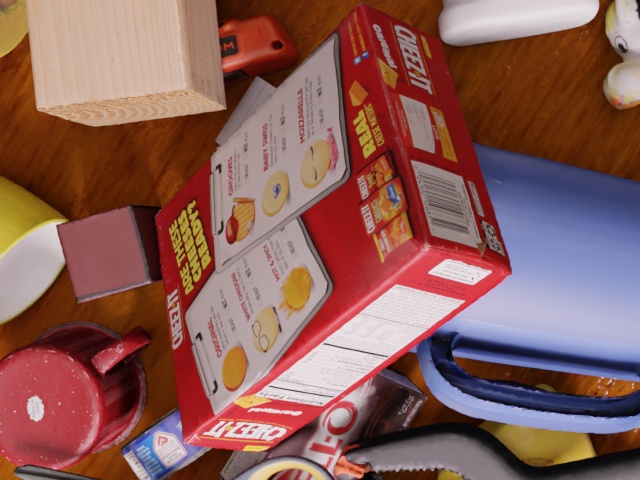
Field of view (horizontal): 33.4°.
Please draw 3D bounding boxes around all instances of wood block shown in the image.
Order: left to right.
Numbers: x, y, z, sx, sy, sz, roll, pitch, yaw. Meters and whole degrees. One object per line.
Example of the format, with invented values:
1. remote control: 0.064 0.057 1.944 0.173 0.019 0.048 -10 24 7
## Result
1. wood block: -0.118 -0.178 0.625 0.091 0.090 0.206 -7 89 10

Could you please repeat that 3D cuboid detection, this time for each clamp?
1. clamp: 0.108 0.177 0.638 0.210 0.036 0.164 13 96 9

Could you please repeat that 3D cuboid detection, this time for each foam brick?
1. foam brick: -0.130 0.008 0.694 0.053 0.078 0.051 -15 90 4

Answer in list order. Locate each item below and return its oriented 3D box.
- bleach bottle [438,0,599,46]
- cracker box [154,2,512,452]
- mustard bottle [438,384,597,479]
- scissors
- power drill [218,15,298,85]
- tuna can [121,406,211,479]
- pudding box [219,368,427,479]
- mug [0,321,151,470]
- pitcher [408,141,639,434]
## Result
1. bleach bottle: 0.109 -0.256 0.668 0.102 0.068 0.251 -8 89 8
2. cracker box: -0.004 0.001 0.603 0.214 0.072 0.164 -42 46 37
3. mustard bottle: 0.169 0.193 0.679 0.096 0.058 0.191 -40 88 8
4. scissors: -0.076 0.146 0.637 0.202 0.016 0.096 28 86 9
5. power drill: -0.074 -0.197 0.693 0.184 0.057 0.187 -16 87 9
6. tuna can: -0.085 0.123 0.690 0.086 0.086 0.034 -35 86 6
7. pudding box: 0.002 0.125 0.681 0.089 0.039 0.113 28 94 -37
8. mug: -0.160 0.097 0.698 0.117 0.081 0.093 -35 88 6
9. pitcher: 0.173 0.032 0.635 0.243 0.145 0.149 11 98 3
